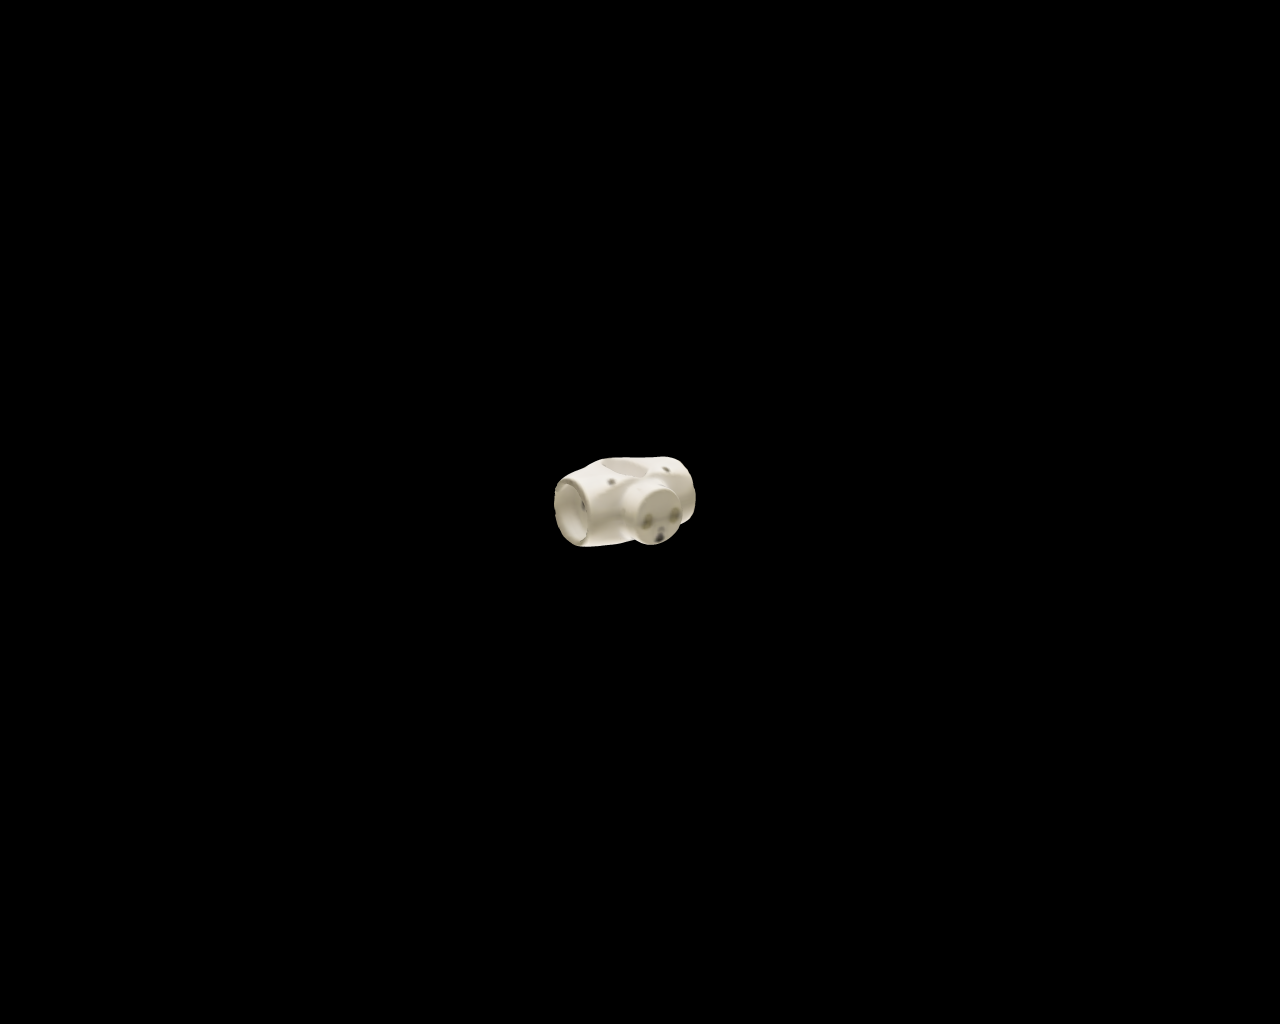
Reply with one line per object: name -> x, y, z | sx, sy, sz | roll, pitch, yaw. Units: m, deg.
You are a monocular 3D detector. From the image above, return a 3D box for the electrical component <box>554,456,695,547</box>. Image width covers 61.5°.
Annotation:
electrical component -> 0.001, -0.003, 0.650 | 0.077, 0.043, 0.079 | -12, 23, -31
